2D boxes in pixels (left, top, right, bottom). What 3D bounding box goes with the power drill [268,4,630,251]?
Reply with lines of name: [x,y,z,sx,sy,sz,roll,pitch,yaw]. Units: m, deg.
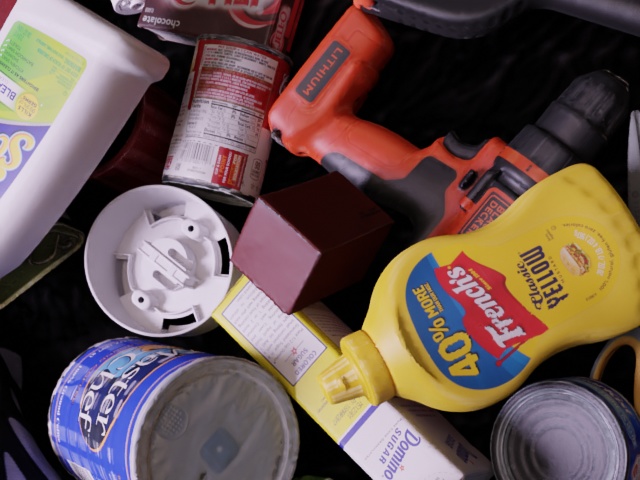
power drill: [0.074,-0.068,0.674,0.188,0.057,0.184,41,93,23]

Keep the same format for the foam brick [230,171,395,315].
foam brick: [-0.004,0.001,0.629,0.053,0.078,0.051,43,126,21]

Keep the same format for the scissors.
scissors: [0.204,0.030,0.610,0.096,0.016,0.202,13,93,36]

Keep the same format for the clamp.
clamp: [0.126,-0.165,0.654,0.210,0.036,0.164,-17,66,0]

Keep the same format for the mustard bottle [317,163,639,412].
mustard bottle: [0.086,0.039,0.584,0.191,0.058,0.096,-26,83,-9]

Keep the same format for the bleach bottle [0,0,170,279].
bleach bottle: [-0.201,-0.032,0.677,0.103,0.068,0.251,33,96,23]

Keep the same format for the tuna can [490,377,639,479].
tuna can: [0.142,0.122,0.613,0.086,0.033,0.086,-4,82,36]

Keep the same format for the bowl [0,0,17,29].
bowl: [-0.250,-0.175,0.813,0.162,0.055,0.162,-4,78,19]

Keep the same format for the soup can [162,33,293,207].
soup can: [-0.063,-0.080,0.720,0.069,0.068,0.102,12,84,22]

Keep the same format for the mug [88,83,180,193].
mug: [-0.154,-0.074,0.745,0.117,0.081,0.093,-21,74,15]

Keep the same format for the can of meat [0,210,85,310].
can of meat: [-0.235,-0.010,0.777,0.102,0.057,0.084,-37,67,10]

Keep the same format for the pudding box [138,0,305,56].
pudding box: [-0.064,-0.179,0.751,0.114,0.039,0.090,14,85,29]

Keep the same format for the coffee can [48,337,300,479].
coffee can: [-0.092,0.115,0.641,0.141,0.102,0.103,0,77,58]

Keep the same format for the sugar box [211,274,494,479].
sugar box: [0.021,0.093,0.643,0.048,0.093,0.176,-48,68,8]
